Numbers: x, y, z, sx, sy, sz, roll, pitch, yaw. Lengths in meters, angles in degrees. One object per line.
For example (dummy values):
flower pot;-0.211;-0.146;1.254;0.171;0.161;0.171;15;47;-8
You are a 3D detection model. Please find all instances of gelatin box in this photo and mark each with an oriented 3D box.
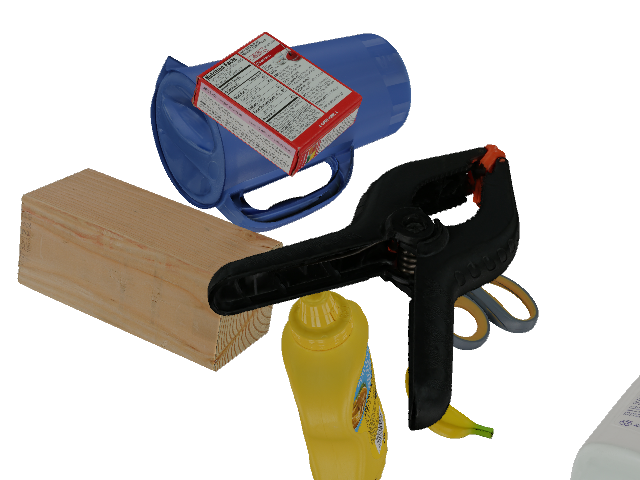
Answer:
gelatin box;-0.029;-0.093;0.712;0.089;0.030;0.073;36;51;14

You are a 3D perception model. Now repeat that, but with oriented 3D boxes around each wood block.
wood block;-0.147;0.020;0.909;0.206;0.090;0.090;21;27;21

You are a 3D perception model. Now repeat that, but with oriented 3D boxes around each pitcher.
pitcher;-0.028;-0.116;1.037;0.242;0.149;0.145;-20;31;-31

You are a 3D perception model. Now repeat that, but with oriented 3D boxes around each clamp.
clamp;0.047;0.013;0.493;0.171;0.039;0.120;-35;61;-30

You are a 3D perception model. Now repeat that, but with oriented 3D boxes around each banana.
banana;0.136;0.184;1.268;0.069;0.037;0.198;9;21;-19

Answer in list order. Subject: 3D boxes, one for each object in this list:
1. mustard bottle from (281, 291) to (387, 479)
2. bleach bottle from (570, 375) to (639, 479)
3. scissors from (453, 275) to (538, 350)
mustard bottle;0.010;0.096;0.734;0.058;0.096;0.191;1;-41;11
bleach bottle;0.242;0.100;0.635;0.103;0.068;0.250;19;30;31
scissors;0.096;0.029;0.935;0.202;0.016;0.096;33;53;28
